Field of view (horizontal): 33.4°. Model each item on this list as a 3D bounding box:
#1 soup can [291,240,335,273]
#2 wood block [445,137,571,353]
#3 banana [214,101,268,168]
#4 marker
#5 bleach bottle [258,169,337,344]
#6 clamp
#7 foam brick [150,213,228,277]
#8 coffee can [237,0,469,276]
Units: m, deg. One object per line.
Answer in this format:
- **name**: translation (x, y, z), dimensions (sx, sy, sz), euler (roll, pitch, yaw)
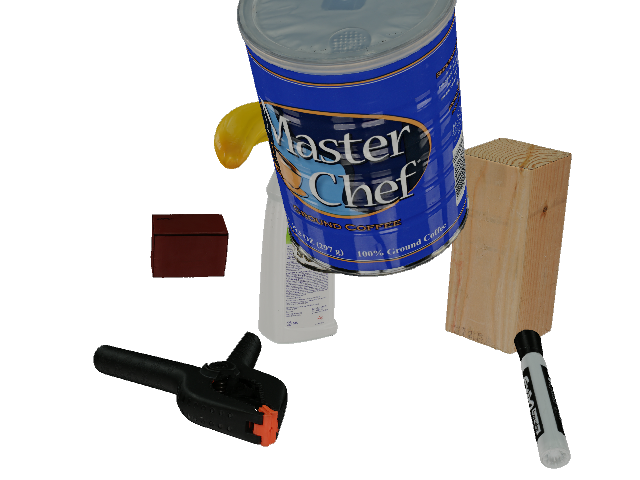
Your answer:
- **soup can**: translation (0.011, -0.036, 0.773), dimensions (0.068, 0.102, 0.068), euler (0, 28, 0)
- **wood block**: translation (0.202, 0.004, 1.156), dimensions (0.090, 0.206, 0.090), euler (19, 26, 37)
- **banana**: translation (-0.049, -0.099, 0.970), dimensions (0.070, 0.037, 0.197), euler (36, 23, 20)
- **marker**: translation (0.146, 0.101, 0.712), dimensions (0.020, 0.020, 0.121), euler (0, 35, 1)
- **bleach bottle**: translation (-0.023, -0.001, 1.324), dimensions (0.102, 0.251, 0.068), euler (-8, 22, -32)
- **clamp**: translation (-0.082, 0.123, 0.933), dimensions (0.164, 0.036, 0.210), euler (-6, 17, -36)
- **foam brick**: translation (-0.139, 0.005, 1.129), dimensions (0.078, 0.051, 0.053), euler (0, 25, -11)
- **coffee can**: translation (0.021, -0.066, 0.543), dimensions (0.103, 0.102, 0.140), euler (0, -43, 12)
